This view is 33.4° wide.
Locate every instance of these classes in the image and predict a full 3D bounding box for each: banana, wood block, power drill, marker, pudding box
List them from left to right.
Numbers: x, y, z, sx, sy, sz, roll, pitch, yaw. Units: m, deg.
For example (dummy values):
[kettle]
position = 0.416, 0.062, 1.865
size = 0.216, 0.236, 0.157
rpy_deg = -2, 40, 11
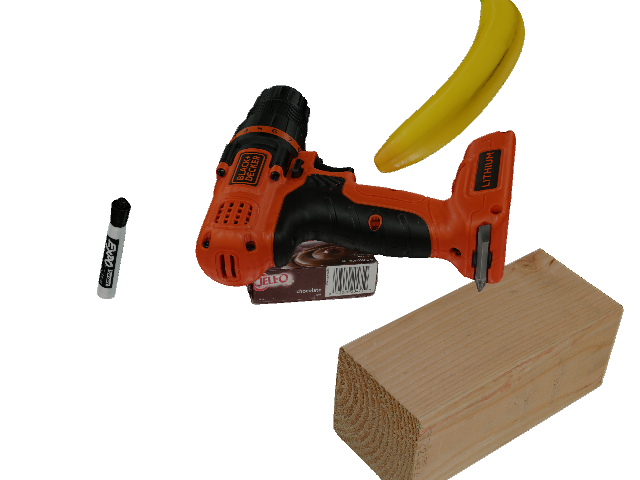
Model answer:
[marker]
position = -0.206, 0.008, 1.063
size = 0.020, 0.121, 0.020
rpy_deg = 12, 36, -9
[pudding box]
position = -0.014, 0.018, 0.947
size = 0.113, 0.039, 0.090
rpy_deg = -2, 27, -13
[power drill]
position = 0.027, -0.037, 0.677
size = 0.188, 0.057, 0.184
rpy_deg = 3, 42, 10
[banana]
position = 0.113, -0.127, 0.841
size = 0.070, 0.197, 0.037
rpy_deg = 1, -38, 50
[wood block]
position = 0.119, 0.097, 0.808
size = 0.205, 0.090, 0.091
rpy_deg = -23, 44, -30
